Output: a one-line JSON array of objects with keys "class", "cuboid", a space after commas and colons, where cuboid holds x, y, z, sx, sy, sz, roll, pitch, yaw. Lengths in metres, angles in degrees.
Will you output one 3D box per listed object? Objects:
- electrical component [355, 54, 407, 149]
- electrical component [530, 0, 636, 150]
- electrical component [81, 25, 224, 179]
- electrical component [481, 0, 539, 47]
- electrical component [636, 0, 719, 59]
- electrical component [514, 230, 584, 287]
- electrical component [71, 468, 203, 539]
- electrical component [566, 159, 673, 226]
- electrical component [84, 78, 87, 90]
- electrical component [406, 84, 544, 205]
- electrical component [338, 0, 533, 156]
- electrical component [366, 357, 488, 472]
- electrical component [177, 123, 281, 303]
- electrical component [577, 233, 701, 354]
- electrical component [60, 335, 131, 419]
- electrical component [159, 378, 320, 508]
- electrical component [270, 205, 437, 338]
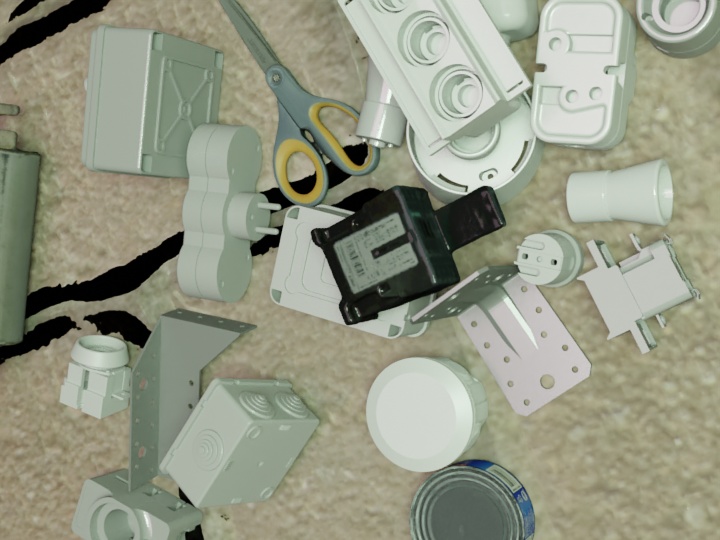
[{"class": "electrical component", "cuboid": [0.020, -0.121, 0.780, 0.044, 0.044, 0.065, 15, 91, 24]}, {"class": "electrical component", "cuboid": [0.150, -0.129, 0.714, 0.054, 0.059, 0.095, 7, 94, 25]}, {"class": "electrical component", "cuboid": [-0.158, -0.126, 0.832, 0.056, 0.109, 0.108, 8, 95, 22]}, {"class": "electrical component", "cuboid": [0.074, -0.182, 0.752, 0.095, 0.054, 0.059, -6, 89, 25]}, {"class": "electrical component", "cuboid": [0.207, -0.167, 0.693, 0.055, 0.047, 0.055, 1, 92, 25]}, {"class": "electrical component", "cuboid": [0.128, -0.008, 0.735, 0.040, 0.046, 0.040, 1, 92, 25]}, {"class": "electrical component", "cuboid": [-0.186, 0.207, 0.882, 0.089, 0.056, 0.050, 23, 101, 23]}, {"class": "electrical component", "cuboid": [0.171, -0.050, 0.717, 0.065, 0.044, 0.044, -2, 91, 30]}, {"class": "electrical component", "cuboid": [-0.198, -0.155, 0.889, 0.046, 0.040, 0.040, -33, 78, 16]}, {"class": "electrical component", "cuboid": [0.080, -0.093, 0.759, 0.099, 0.064, 0.099, -1, 86, 12]}, {"class": "electrical component", "cuboid": [0.051, -0.146, 0.697, 0.079, 0.063, 0.121, -34, 80, 23]}, {"class": "electrical component", "cuboid": [0.049, 0.101, 0.772, 0.080, 0.051, 0.080, 0, 91, 25]}, {"class": "electrical component", "cuboid": [-0.094, -0.043, 0.835, 0.074, 0.052, 0.138, 8, 95, 24]}, {"class": "electrical component", "cuboid": [0.185, 0.011, 0.711, 0.064, 0.042, 0.081, -28, 80, 21]}, {"class": "electrical component", "cuboid": [-0.220, 0.087, 0.901, 0.066, 0.048, 0.055, 17, 106, 24]}, {"class": "electrical component", "cuboid": [-0.089, 0.131, 0.812, 0.048, 0.100, 0.099, 43, 108, 31]}, {"class": "electrical component", "cuboid": [0.000, 0.000, 0.789, 0.113, 0.057, 0.078, 16, 98, 24]}]
